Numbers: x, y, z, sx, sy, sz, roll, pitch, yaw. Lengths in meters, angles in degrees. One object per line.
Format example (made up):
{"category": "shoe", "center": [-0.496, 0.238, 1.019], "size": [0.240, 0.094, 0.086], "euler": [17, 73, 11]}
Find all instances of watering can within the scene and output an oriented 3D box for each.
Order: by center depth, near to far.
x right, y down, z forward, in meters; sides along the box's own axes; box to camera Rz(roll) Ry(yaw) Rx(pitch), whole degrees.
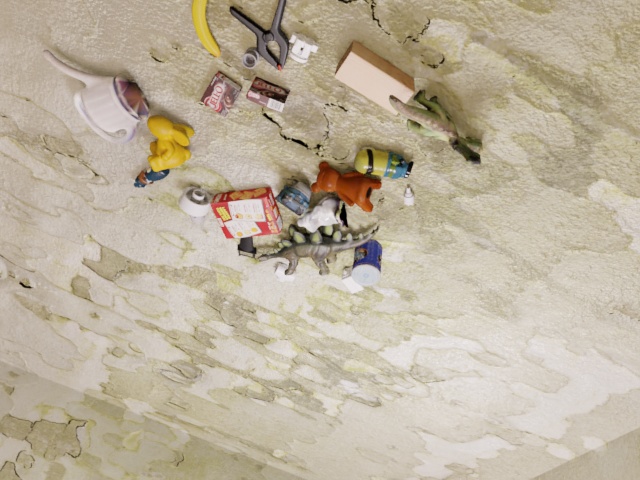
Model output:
{"category": "watering can", "center": [-0.669, -0.448, 1.576], "size": [0.223, 0.106, 0.341], "euler": [-14, 126, 20]}

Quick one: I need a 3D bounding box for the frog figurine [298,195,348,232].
{"category": "frog figurine", "center": [0.005, -0.088, 1.743], "size": [0.159, 0.137, 0.123], "euler": [-2, 90, 20]}

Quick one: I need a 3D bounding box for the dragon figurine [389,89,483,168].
{"category": "dragon figurine", "center": [0.346, -0.287, 1.398], "size": [0.246, 0.412, 0.120], "euler": [44, 117, 22]}
